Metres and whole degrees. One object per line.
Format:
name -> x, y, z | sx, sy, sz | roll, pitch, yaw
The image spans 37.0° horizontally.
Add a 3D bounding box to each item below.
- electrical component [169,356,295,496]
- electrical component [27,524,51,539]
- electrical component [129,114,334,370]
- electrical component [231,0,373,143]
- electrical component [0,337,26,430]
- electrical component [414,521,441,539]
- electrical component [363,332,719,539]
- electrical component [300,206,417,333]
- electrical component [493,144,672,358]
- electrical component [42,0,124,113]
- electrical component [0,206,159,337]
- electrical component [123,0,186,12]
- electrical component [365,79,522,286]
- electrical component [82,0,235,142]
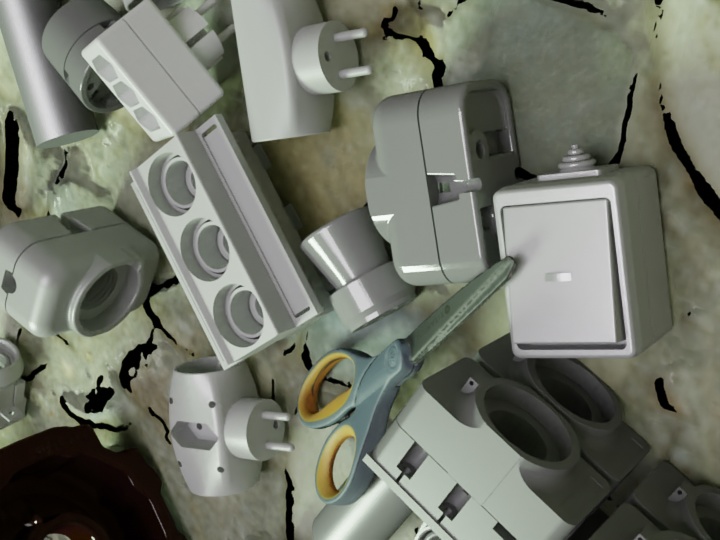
electrical component -> -0.073, 0.095, 0.649 | 0.079, 0.043, 0.077 | 0, 101, 34
electrical component -> -0.296, 0.219, 0.779 | 0.078, 0.121, 0.063 | 50, 125, 14
electrical component -> -0.069, -0.016, 0.608 | 0.079, 0.063, 0.121 | -32, 83, 35
electrical component -> -0.027, -0.110, 0.570 | 0.079, 0.044, 0.077 | -2, 100, 34
electrical component -> -0.269, 0.082, 0.776 | 0.066, 0.048, 0.055 | 32, 124, 24
electrical component -> 0.049, 0.147, 0.568 | 0.043, 0.062, 0.043 | 8, 105, 32
electrical component -> 0.108, 0.115, 0.494 | 0.186, 0.105, 0.060 | 43, 120, 18
electrical component -> 0.000, 0.000, 0.577 | 0.045, 0.045, 0.055 | -33, 82, 34
electrical component -> 0.101, -0.009, 0.497 | 0.062, 0.061, 0.096 | -3, 99, 34
electrical component -> -0.157, -0.131, 0.647 | 0.047, 0.055, 0.055 | 45, 121, 21
electrical component -> -0.173, 0.002, 0.662 | 0.059, 0.095, 0.053 | 34, 118, 23
electrical component -> -0.111, -0.196, 0.606 | 0.079, 0.044, 0.077 | -18, 90, 35
electrical component -> 0.042, -0.042, 0.533 | 0.059, 0.054, 0.095 | -4, 98, 34
electrical component -> -0.103, -0.122, 0.604 | 0.065, 0.077, 0.047 | 51, 163, -17
